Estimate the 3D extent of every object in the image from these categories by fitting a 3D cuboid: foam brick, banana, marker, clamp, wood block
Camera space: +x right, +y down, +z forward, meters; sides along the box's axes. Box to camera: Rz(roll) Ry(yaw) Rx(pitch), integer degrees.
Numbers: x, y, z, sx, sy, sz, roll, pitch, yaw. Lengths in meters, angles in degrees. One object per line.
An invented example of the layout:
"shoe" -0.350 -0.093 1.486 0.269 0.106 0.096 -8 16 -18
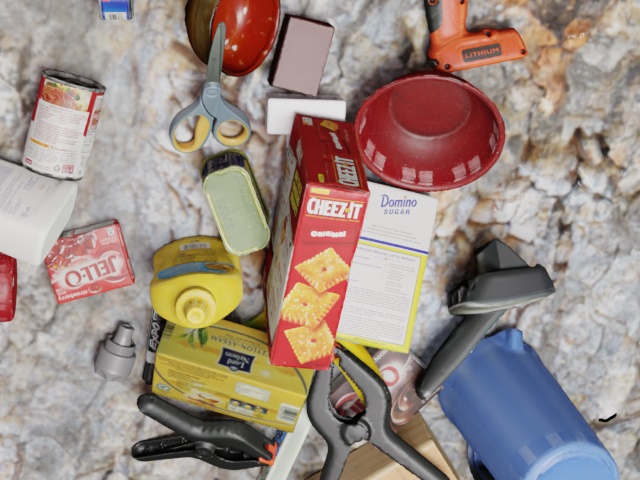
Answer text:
"foam brick" -0.020 -0.197 1.133 0.051 0.053 0.078 14 103 -10
"banana" 0.008 0.124 1.214 0.198 0.037 0.070 33 113 8
"marker" -0.186 0.108 1.217 0.020 0.020 0.121 9 104 -8
"clamp" -0.134 0.221 1.210 0.171 0.039 0.120 4 142 2
"clamp" 0.052 0.211 1.178 0.164 0.036 0.210 -10 96 5
"wood block" 0.058 0.306 1.260 0.206 0.090 0.091 -31 105 3

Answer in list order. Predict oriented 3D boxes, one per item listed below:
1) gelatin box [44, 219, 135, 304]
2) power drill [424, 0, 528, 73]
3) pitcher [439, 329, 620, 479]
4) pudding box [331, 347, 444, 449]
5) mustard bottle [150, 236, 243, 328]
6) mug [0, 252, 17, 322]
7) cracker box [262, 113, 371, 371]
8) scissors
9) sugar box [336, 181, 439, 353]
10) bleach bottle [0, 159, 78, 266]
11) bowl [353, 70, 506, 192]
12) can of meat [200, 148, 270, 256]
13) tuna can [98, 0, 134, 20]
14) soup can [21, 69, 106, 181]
"gelatin box" -0.256 0.024 1.181 0.089 0.030 0.073 -14 106 -2
"power drill" 0.168 -0.281 1.129 0.184 0.057 0.187 -12 103 1
"pitcher" 0.226 0.222 1.175 0.145 0.243 0.149 -33 113 2
"pudding box" 0.073 0.175 1.251 0.113 0.039 0.090 -45 104 6
"mustard bottle" -0.129 0.048 1.116 0.096 0.191 0.058 -4 106 -5
"mug" -0.372 0.056 1.154 0.081 0.093 0.117 1 136 -12
"cracker box" -0.007 0.001 1.106 0.072 0.164 0.214 7 120 -10
"scissors" -0.095 -0.149 1.099 0.096 0.016 0.202 7 147 -26
"sugar box" 0.068 0.030 1.183 0.093 0.048 0.176 14 82 -10
"bleach bottle" -0.391 -0.063 1.118 0.251 0.102 0.068 23 132 -3
"bowl" 0.117 -0.127 1.145 0.162 0.055 0.162 5 136 4
"can of meat" -0.090 -0.040 1.152 0.057 0.084 0.102 -20 106 0
"tuna can" -0.207 -0.266 1.078 0.033 0.086 0.086 -1 105 -8
"soup can" -0.270 -0.120 1.121 0.068 0.068 0.102 15 104 -10
